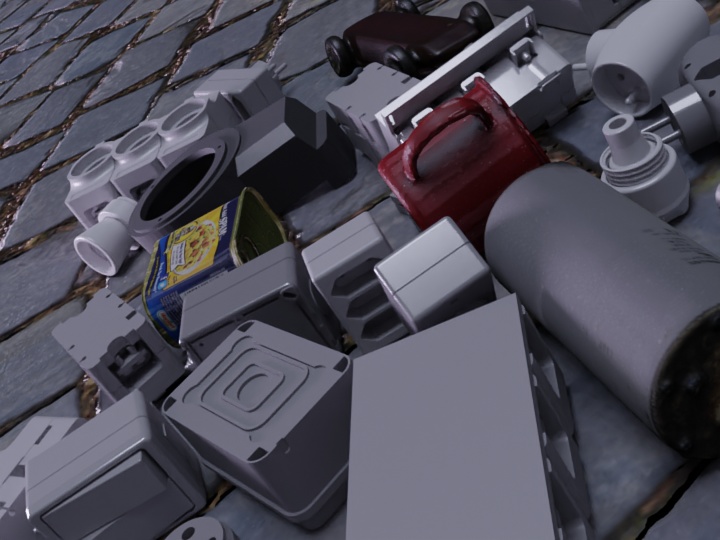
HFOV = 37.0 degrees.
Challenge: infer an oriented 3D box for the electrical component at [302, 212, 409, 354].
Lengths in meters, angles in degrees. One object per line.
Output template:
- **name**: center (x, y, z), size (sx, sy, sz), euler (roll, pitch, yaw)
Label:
- **electrical component**: center (0.000, 0.000, 0.649), size (0.047, 0.065, 0.076), euler (-32, 30, 3)

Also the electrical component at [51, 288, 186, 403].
- **electrical component**: center (-0.163, 0.058, 0.732), size (0.050, 0.055, 0.089), euler (-42, 31, -15)

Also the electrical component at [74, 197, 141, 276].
- **electrical component**: center (-0.209, -0.029, 0.915), size (0.045, 0.045, 0.055), euler (-1, 42, 43)

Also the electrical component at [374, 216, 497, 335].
- **electrical component**: center (0.053, 0.027, 0.561), size (0.047, 0.083, 0.075), euler (-35, 68, -2)

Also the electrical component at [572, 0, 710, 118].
- **electrical component**: center (0.176, -0.140, 0.704), size (0.079, 0.044, 0.077), euler (8, 49, 50)

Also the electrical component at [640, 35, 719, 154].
- **electrical component**: center (0.198, -0.091, 0.612), size (0.079, 0.043, 0.077), euler (-27, 31, 11)

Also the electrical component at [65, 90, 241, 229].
- **electrical component**: center (-0.183, -0.095, 0.969), size (0.150, 0.061, 0.089), euler (-23, 32, 19)

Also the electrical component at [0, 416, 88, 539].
- **electrical component**: center (-0.198, 0.137, 0.656), size (0.056, 0.050, 0.089), euler (-5, 40, 40)

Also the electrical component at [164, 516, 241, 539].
- **electrical component**: center (-0.066, 0.149, 0.506), size (0.045, 0.055, 0.045), euler (-24, 31, 16)

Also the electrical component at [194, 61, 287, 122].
- **electrical component**: center (-0.099, -0.171, 1.014), size (0.083, 0.047, 0.075), euler (10, 51, 50)

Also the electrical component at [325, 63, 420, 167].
- **electrical component**: center (0.022, -0.111, 0.799), size (0.050, 0.055, 0.089), euler (-38, 30, -7)

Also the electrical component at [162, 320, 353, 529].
- **electrical component**: center (-0.044, 0.081, 0.582), size (0.078, 0.057, 0.113), euler (-46, 32, -20)

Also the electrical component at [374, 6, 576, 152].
- **electrical component**: center (0.080, -0.109, 0.725), size (0.121, 0.078, 0.063), euler (-36, 58, -5)

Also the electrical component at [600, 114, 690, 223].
- **electrical component**: center (0.152, -0.055, 0.586), size (0.043, 0.062, 0.043), euler (-24, 31, 16)

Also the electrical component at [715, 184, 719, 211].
- **electrical component**: center (0.221, -0.030, 0.467), size (0.113, 0.078, 0.057), euler (-35, 33, -3)

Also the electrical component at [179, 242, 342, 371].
- **electrical component**: center (-0.067, 0.035, 0.667), size (0.096, 0.061, 0.061), euler (-27, 30, 11)

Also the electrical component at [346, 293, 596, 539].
- **electrical component**: center (0.048, 0.092, 0.472), size (0.089, 0.061, 0.150), euler (-24, 31, 17)

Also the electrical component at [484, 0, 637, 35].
- **electrical component**: center (0.146, -0.248, 0.844), size (0.062, 0.089, 0.150), euler (-39, 30, -9)

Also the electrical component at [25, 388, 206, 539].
- **electrical component**: center (-0.143, 0.127, 0.607), size (0.096, 0.061, 0.061), euler (-34, 30, 0)
